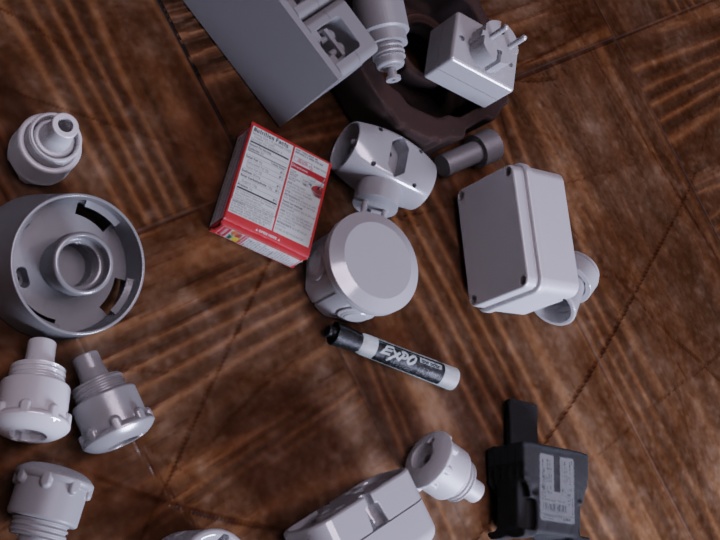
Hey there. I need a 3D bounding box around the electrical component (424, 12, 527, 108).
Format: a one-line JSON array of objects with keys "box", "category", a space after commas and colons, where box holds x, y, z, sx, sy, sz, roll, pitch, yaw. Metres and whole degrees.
[{"box": [0.102, -0.177, 0.872, 0.066, 0.077, 0.047, 22, 65, -27], "category": "electrical component"}]

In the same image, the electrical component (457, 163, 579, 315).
[{"box": [0.131, -0.025, 0.904, 0.057, 0.078, 0.113, 8, 69, -36], "category": "electrical component"}]

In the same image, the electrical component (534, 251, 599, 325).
[{"box": [0.180, 0.015, 0.945, 0.045, 0.045, 0.055, 50, 52, -9], "category": "electrical component"}]

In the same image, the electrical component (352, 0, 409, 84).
[{"box": [0.019, -0.185, 0.841, 0.040, 0.040, 0.078, -3, 77, -36], "category": "electrical component"}]

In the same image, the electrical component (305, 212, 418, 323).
[{"box": [0.000, 0.000, 0.821, 0.080, 0.051, 0.080, 13, 66, -31], "category": "electrical component"}]

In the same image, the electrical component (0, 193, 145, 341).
[{"box": [-0.192, -0.004, 0.696, 0.099, 0.064, 0.099, 4, 84, -38], "category": "electrical component"}]

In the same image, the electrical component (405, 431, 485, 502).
[{"box": [0.068, 0.155, 0.816, 0.062, 0.048, 0.048, 38, 55, -27], "category": "electrical component"}]

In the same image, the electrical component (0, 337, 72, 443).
[{"box": [-0.199, 0.072, 0.660, 0.048, 0.048, 0.062, 17, 57, -29], "category": "electrical component"}]

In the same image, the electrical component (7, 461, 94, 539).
[{"box": [-0.189, 0.147, 0.640, 0.048, 0.048, 0.062, 24, 67, -26], "category": "electrical component"}]

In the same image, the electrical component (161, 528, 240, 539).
[{"box": [-0.101, 0.191, 0.681, 0.055, 0.047, 0.055, 13, 66, -31], "category": "electrical component"}]

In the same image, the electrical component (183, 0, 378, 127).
[{"box": [-0.067, -0.200, 0.824, 0.150, 0.089, 0.062, 52, 52, -7], "category": "electrical component"}]

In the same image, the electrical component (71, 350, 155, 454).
[{"box": [-0.163, 0.082, 0.682, 0.048, 0.048, 0.062, -19, 77, -38], "category": "electrical component"}]

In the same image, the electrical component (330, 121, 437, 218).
[{"box": [0.016, -0.068, 0.862, 0.077, 0.043, 0.079, 25, 60, -25], "category": "electrical component"}]

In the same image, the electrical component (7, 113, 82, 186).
[{"box": [-0.203, -0.083, 0.703, 0.043, 0.062, 0.043, 13, 67, -31], "category": "electrical component"}]

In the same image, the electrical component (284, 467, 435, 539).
[{"box": [0.003, 0.187, 0.751, 0.095, 0.054, 0.059, -24, 88, -38], "category": "electrical component"}]
